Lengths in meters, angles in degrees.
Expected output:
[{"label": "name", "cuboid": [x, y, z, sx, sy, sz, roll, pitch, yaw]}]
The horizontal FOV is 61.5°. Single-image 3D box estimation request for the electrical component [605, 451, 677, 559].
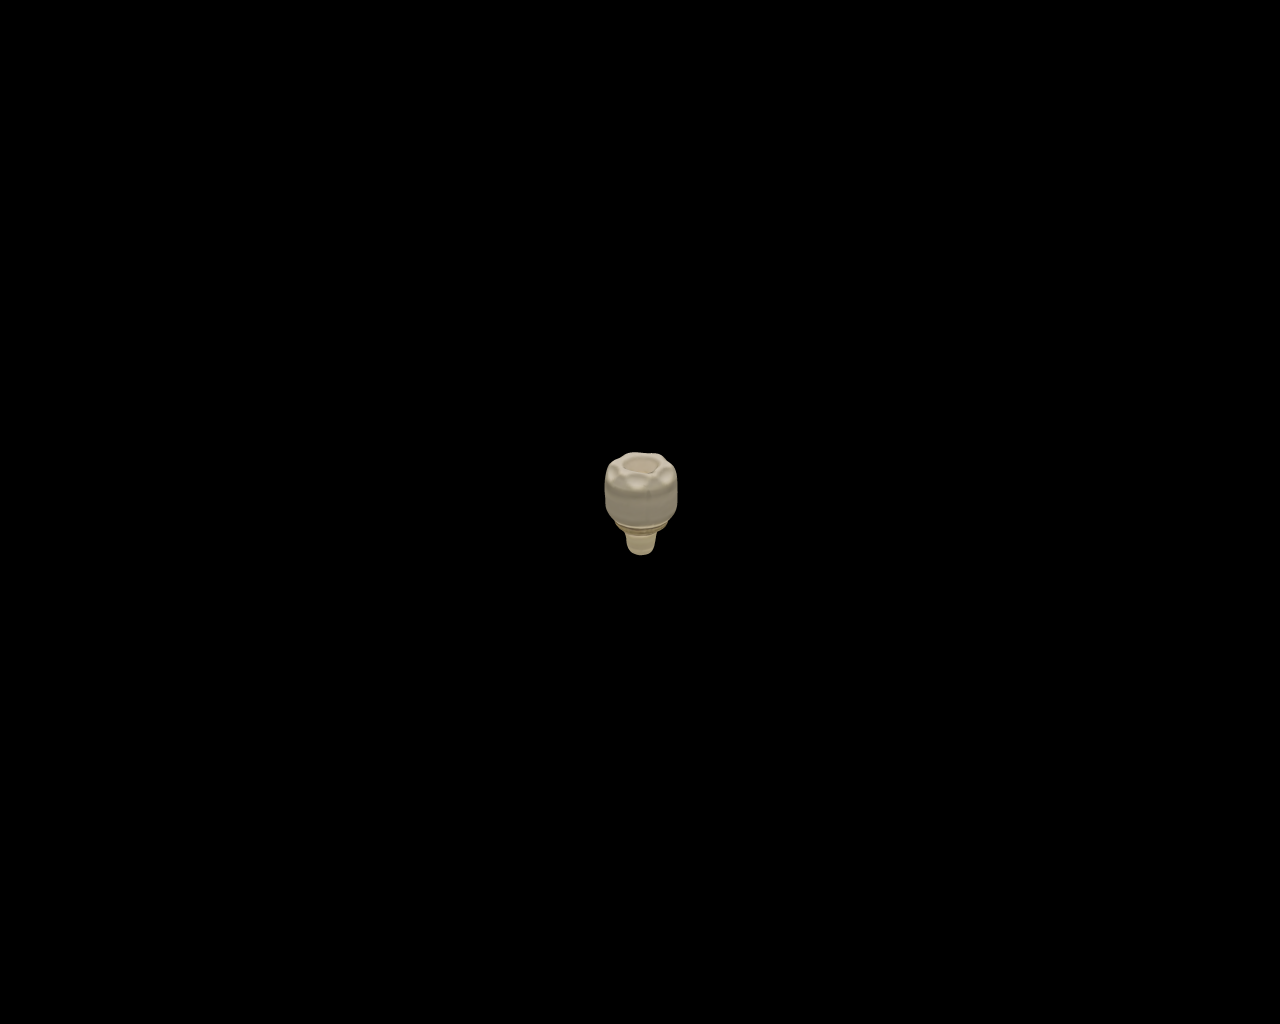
[{"label": "electrical component", "cuboid": [0.001, -0.003, 0.650, 0.043, 0.062, 0.043, 0, 27, 0]}]
